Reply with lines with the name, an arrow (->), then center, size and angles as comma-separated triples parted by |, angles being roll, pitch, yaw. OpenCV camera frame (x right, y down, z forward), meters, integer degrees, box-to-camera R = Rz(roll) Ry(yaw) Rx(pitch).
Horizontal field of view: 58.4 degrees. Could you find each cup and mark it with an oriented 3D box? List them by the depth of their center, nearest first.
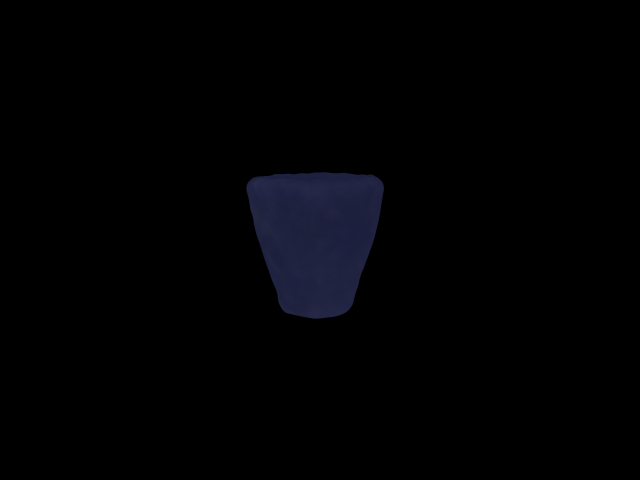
cup -> 0.004, 0.001, 0.400 | 0.091, 0.095, 0.118 | 6, 11, 32
